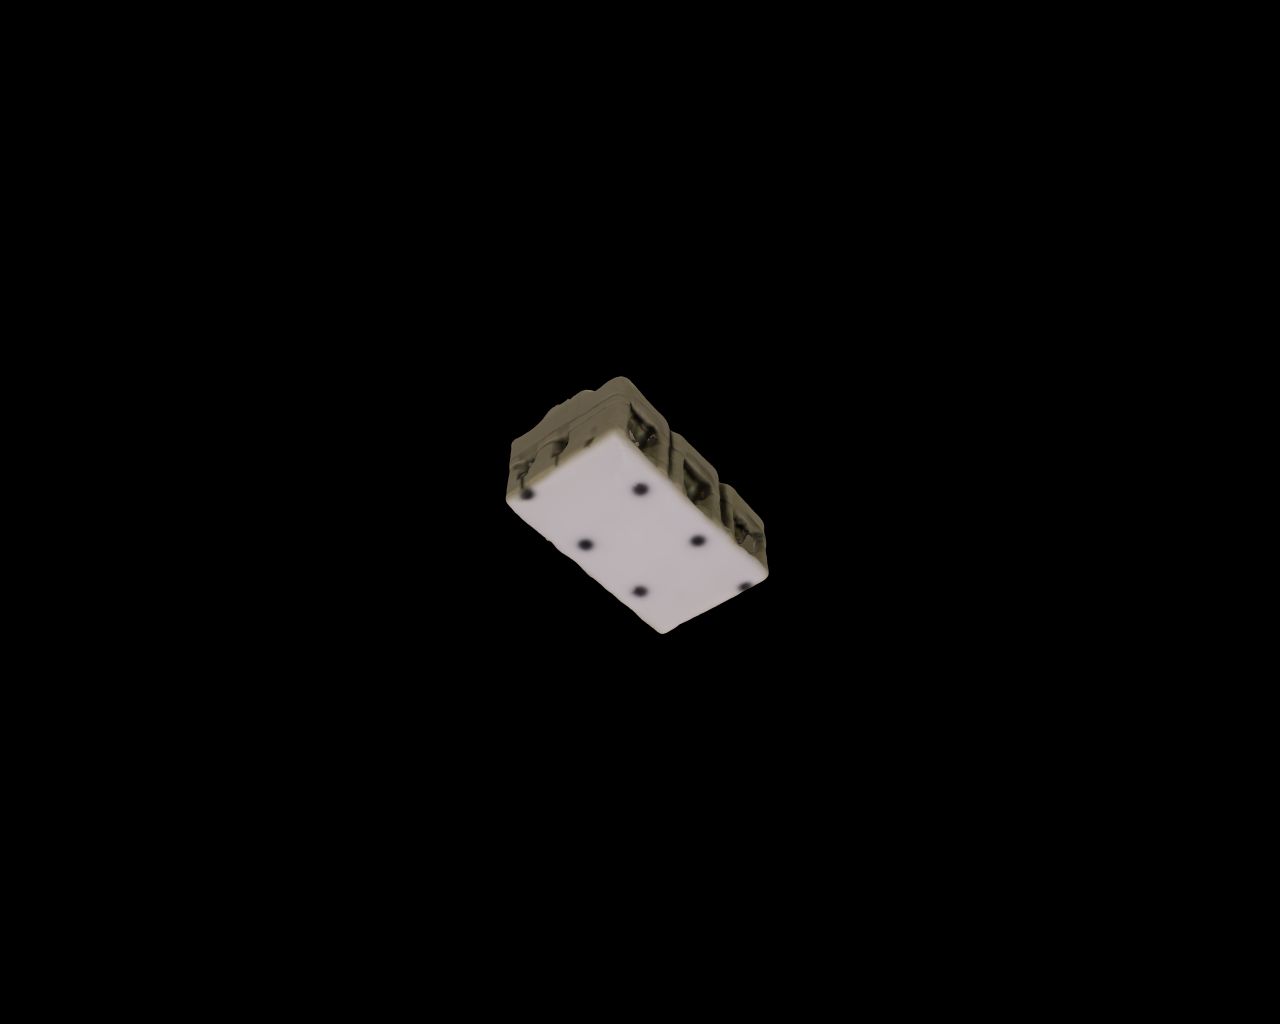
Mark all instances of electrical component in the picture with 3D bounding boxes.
[{"bbox_3d":[0.001,-0.003,0.650,0.089,0.062,0.150,-30,-54,24],"label":"electrical component"}]
